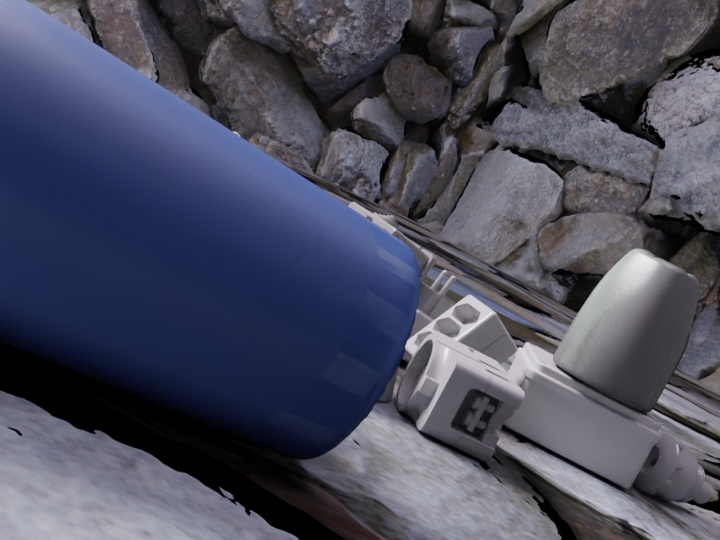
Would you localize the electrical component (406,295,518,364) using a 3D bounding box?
[{"bbox_3d":[0.083,0.072,0.803,0.076,0.066,0.047,56,-6,-24],"label":"electrical component"}]

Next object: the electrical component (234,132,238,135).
[{"bbox_3d":[-0.127,-0.073,0.938,0.100,0.099,0.048,31,20,32],"label":"electrical component"}]

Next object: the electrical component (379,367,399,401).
[{"bbox_3d":[-0.018,0.042,0.690,0.099,0.064,0.099,17,16,-5],"label":"electrical component"}]

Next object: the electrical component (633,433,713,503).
[{"bbox_3d":[0.244,0.159,0.828,0.062,0.048,0.048,33,4,-19],"label":"electrical component"}]

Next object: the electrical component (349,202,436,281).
[{"bbox_3d":[0.000,0.000,0.861,0.048,0.099,0.100,39,-1,-32],"label":"electrical component"}]

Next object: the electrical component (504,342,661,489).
[{"bbox_3d":[0.166,0.110,0.835,0.109,0.056,0.108,27,6,1],"label":"electrical component"}]

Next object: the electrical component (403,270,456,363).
[{"bbox_3d":[0.050,0.033,0.866,0.047,0.075,0.083,36,2,-21],"label":"electrical component"}]

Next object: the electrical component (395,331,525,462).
[{"bbox_3d":[0.060,0.076,0.684,0.056,0.050,0.089,27,6,-9],"label":"electrical component"}]
